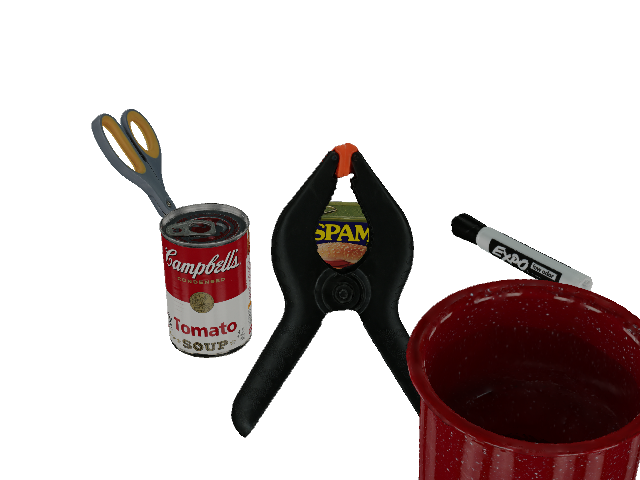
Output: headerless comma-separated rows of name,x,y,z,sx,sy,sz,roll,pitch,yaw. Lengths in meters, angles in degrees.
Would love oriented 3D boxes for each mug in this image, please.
mug,0.090,0.075,0.401,0.117,0.081,0.093,5,36,10

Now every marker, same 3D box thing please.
marker,0.140,0.009,0.761,0.020,0.020,0.121,0,23,-44

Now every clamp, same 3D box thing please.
clamp,0.002,0.034,0.594,0.120,0.171,0.039,-8,3,-8

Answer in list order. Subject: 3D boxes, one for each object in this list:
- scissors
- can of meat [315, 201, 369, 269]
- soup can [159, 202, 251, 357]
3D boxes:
scissors,-0.153,-0.050,1.057,0.016,0.201,0.096,-26,25,25
can of meat,0.023,0.005,1.168,0.102,0.084,0.057,2,18,-3
soup can,-0.088,0.031,0.828,0.068,0.102,0.068,0,28,0
